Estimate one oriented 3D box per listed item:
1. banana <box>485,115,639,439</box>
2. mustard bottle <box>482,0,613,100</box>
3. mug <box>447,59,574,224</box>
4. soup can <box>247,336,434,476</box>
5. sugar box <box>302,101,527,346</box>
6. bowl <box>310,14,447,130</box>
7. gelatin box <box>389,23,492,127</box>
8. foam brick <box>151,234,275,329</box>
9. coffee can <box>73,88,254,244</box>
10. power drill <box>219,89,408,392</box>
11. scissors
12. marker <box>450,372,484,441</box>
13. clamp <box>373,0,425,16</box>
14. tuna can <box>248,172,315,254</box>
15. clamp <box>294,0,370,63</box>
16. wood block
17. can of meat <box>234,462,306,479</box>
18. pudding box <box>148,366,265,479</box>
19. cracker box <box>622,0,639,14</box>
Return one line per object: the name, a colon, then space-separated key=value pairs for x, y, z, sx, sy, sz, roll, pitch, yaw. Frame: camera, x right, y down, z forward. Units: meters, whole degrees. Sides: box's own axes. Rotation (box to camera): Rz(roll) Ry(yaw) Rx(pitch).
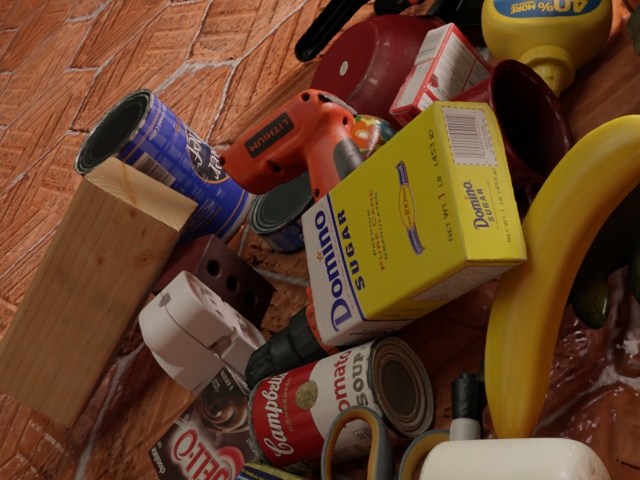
banana: x=0.129 y=0.011 z=0.560 sx=0.198 sy=0.037 sz=0.070 roll=-63 pitch=31 yaw=12
mustard bottle: x=0.171 y=-0.179 z=0.807 sx=0.096 sy=0.058 sz=0.191 roll=1 pitch=56 yaw=11
mug: x=0.118 y=-0.054 z=0.733 sx=0.082 sy=0.093 sz=0.117 roll=-27 pitch=72 yaw=40
soup can: x=0.013 y=0.107 z=0.683 sx=0.102 sy=0.068 sz=0.068 roll=-24 pitch=37 yaw=34
sugar box: x=0.046 y=-0.003 z=0.628 sx=0.177 sy=0.048 sz=0.093 roll=-37 pitch=57 yaw=56
bowl: x=0.039 y=-0.134 z=0.915 sx=0.162 sy=0.055 sz=0.162 roll=-38 pitch=37 yaw=36
gelatin box: x=0.099 y=-0.109 z=0.823 sx=0.030 sy=0.073 sz=0.089 roll=-8 pitch=48 yaw=50
foam brick: x=-0.087 y=0.041 z=0.881 sx=0.051 sy=0.078 sz=0.053 roll=-16 pitch=42 yaw=45
coffee can: x=-0.146 y=-0.060 z=1.012 sx=0.103 sy=0.140 sz=0.103 roll=-33 pitch=33 yaw=24
power drill: x=-0.005 y=0.001 z=0.770 sx=0.185 sy=0.057 sz=0.188 roll=-35 pitch=65 yaw=19
scissors: x=0.046 y=0.187 z=0.582 sx=0.096 sy=0.016 sz=0.202 roll=-7 pitch=65 yaw=0
marker: x=0.079 y=0.131 z=0.586 sx=0.020 sy=0.020 sz=0.121 roll=-17 pitch=58 yaw=42
clamp: x=0.098 y=-0.245 z=0.979 sx=0.120 sy=0.039 sz=0.171 roll=-43 pitch=9 yaw=12
tuna can: x=-0.020 y=-0.031 z=0.922 sx=0.086 sy=0.033 sz=0.086 roll=-33 pitch=33 yaw=24
clamp: x=0.038 y=-0.262 z=1.043 sx=0.210 sy=0.164 sz=0.036 roll=-32 pitch=72 yaw=11
wood block: x=-0.198 y=0.045 z=0.924 sx=0.206 sy=0.090 sz=0.090 roll=-60 pitch=3 yaw=16
can of meat: x=-0.030 y=0.189 z=0.653 sx=0.102 sy=0.057 sz=0.084 roll=4 pitch=55 yaw=53
pudding box: x=-0.069 y=0.155 z=0.760 sx=0.090 sy=0.039 sz=0.114 roll=-48 pitch=29 yaw=1
cracker box: x=0.199 y=-0.212 z=0.675 sx=0.072 sy=0.213 sz=0.164 roll=-38 pitch=31 yaw=15
